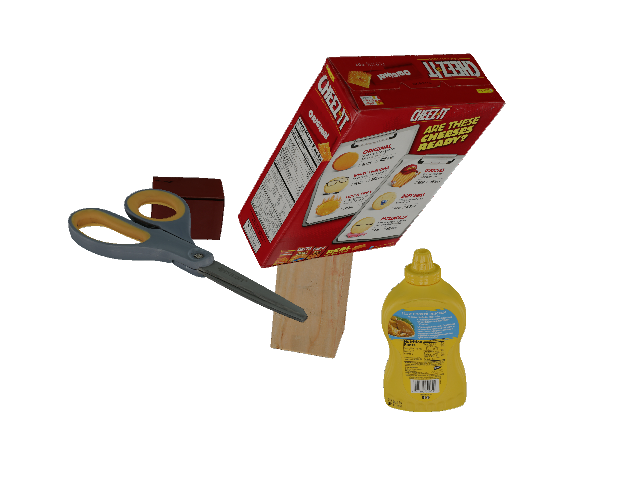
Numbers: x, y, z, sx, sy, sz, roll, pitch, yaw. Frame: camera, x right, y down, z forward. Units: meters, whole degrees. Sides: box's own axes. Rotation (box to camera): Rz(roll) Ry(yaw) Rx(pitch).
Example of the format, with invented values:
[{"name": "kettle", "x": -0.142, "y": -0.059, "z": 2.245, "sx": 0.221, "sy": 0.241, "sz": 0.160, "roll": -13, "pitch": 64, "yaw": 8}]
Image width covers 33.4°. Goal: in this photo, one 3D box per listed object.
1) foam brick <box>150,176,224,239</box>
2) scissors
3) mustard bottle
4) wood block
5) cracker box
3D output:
[{"name": "foam brick", "x": -0.145, "y": -0.035, "z": 1.161, "sx": 0.078, "sy": 0.051, "sz": 0.053, "roll": 2, "pitch": 27, "yaw": -8}, {"name": "scissors", "x": -0.082, "y": 0.004, "z": 0.751, "sx": 0.202, "sy": 0.016, "sz": 0.096, "roll": 16, "pitch": 34, "yaw": 19}, {"name": "mustard bottle", "x": 0.118, "y": 0.100, "z": 1.217, "sx": 0.096, "sy": 0.192, "sz": 0.058, "roll": -1, "pitch": 22, "yaw": 6}, {"name": "wood block", "x": -0.008, "y": 0.038, "z": 1.405, "sx": 0.090, "sy": 0.206, "sz": 0.090, "roll": 9, "pitch": 23, "yaw": 6}, {"name": "cracker box", "x": 0.039, "y": -0.072, "z": 0.962, "sx": 0.163, "sy": 0.072, "sz": 0.214, "roll": -9, "pitch": -32, "yaw": -35}]
